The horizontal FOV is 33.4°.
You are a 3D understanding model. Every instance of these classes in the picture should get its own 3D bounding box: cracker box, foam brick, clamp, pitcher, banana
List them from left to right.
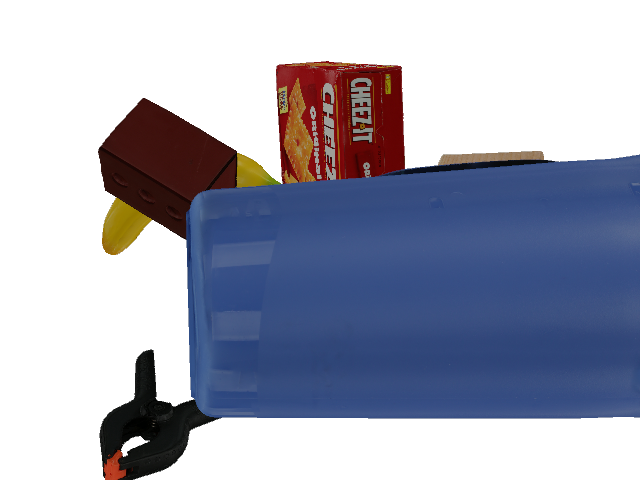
[{"bbox_3d":[-0.157,0.160,0.992,0.120,0.039,0.171,18,29,25],"label":"clamp"},{"bbox_3d":[-0.100,-0.046,0.705,0.078,0.051,0.053,30,-27,11],"label":"foam brick"},{"bbox_3d":[-0.123,-0.037,0.910,0.198,0.069,0.037,-15,16,29],"label":"banana"},{"bbox_3d":[0.016,-0.097,1.087,0.072,0.164,0.214,-7,13,-16],"label":"cracker box"},{"bbox_3d":[0.057,0.020,0.527,0.242,0.145,0.149,-2,-7,-7],"label":"pitcher"}]

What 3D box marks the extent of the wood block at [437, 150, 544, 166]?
[{"bbox_3d":[0.127,0.004,0.842,0.091,0.090,0.206,0,23,15],"label":"wood block"}]
